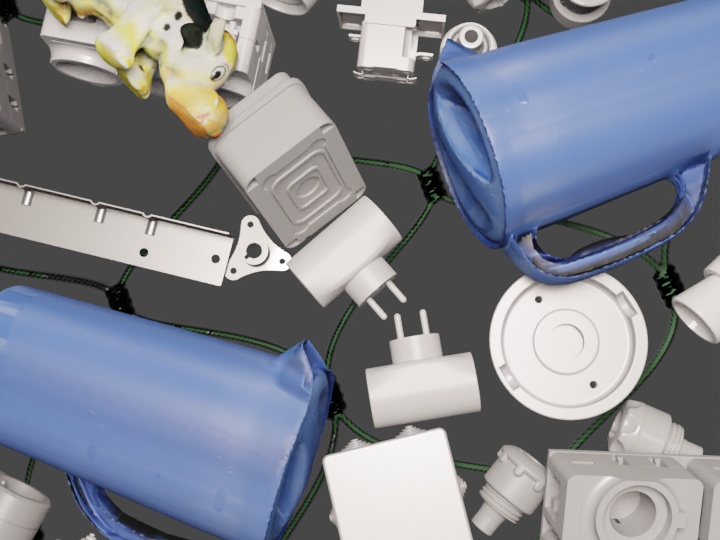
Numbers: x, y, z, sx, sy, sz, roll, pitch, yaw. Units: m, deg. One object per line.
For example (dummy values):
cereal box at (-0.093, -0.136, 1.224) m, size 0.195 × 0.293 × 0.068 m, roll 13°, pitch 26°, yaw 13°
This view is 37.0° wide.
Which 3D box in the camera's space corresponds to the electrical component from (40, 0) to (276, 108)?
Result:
electrical component at (-0.146, -0.165, 0.791) m, size 0.150 × 0.089 × 0.061 m, roll 11°, pitch 83°, yaw 3°

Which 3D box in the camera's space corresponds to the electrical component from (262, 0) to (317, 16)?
electrical component at (-0.052, -0.230, 0.813) m, size 0.078 × 0.058 × 0.057 m, roll 20°, pitch 81°, yaw 5°

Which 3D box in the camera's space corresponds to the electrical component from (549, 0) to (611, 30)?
electrical component at (0.167, -0.208, 0.803) m, size 0.045 × 0.055 × 0.045 m, roll 0°, pitch 82°, yaw 2°

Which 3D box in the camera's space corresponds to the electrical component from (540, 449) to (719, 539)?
electrical component at (0.220, 0.183, 0.719) m, size 0.186 × 0.060 × 0.105 m, roll 3°, pitch 98°, yaw -5°

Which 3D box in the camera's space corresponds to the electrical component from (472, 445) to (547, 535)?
electrical component at (0.105, 0.159, 0.761) m, size 0.048 × 0.048 × 0.062 m, roll 39°, pitch 92°, yaw 6°

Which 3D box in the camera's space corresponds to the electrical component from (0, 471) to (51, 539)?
electrical component at (-0.299, 0.168, 0.769) m, size 0.138 × 0.052 × 0.073 m, roll 27°, pitch 84°, yaw 5°

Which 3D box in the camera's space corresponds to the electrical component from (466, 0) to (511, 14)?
electrical component at (0.093, -0.230, 0.815) m, size 0.043 × 0.043 × 0.062 m, roll -22°, pitch 81°, yaw -1°

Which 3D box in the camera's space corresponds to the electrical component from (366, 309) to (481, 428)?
electrical component at (0.042, 0.069, 0.775) m, size 0.077 × 0.043 × 0.079 m, roll -9°, pitch 82°, yaw 1°

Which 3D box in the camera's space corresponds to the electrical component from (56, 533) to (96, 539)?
electrical component at (-0.205, 0.232, 0.752) m, size 0.062 × 0.061 × 0.096 m, roll 16°, pitch 83°, yaw 4°

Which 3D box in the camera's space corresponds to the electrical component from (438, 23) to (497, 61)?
electrical component at (0.080, -0.162, 0.796) m, size 0.043 × 0.062 × 0.043 m, roll 0°, pitch 82°, yaw 2°

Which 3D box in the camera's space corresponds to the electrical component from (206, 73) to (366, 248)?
electrical component at (-0.052, -0.076, 0.761) m, size 0.078 × 0.113 × 0.057 m, roll -38°, pitch 64°, yaw -3°

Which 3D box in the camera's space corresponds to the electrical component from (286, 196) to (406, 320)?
electrical component at (0.000, 0.000, 0.786) m, size 0.077 × 0.043 × 0.079 m, roll -41°, pitch 83°, yaw -4°

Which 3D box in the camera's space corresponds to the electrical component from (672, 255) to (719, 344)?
electrical component at (0.260, 0.019, 0.774) m, size 0.055 × 0.045 × 0.045 m, roll -42°, pitch 83°, yaw -5°

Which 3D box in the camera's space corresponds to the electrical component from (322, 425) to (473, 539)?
electrical component at (0.027, 0.164, 0.760) m, size 0.100 × 0.048 × 0.099 m, roll -14°, pitch 82°, yaw 0°

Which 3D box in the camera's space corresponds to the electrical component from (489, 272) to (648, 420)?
electrical component at (0.144, 0.052, 0.765) m, size 0.108 × 0.060 × 0.108 m, roll 0°, pitch 82°, yaw 2°

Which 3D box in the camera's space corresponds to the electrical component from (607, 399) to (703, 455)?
electrical component at (0.211, 0.121, 0.762) m, size 0.062 × 0.043 × 0.043 m, roll 23°, pitch 84°, yaw 3°

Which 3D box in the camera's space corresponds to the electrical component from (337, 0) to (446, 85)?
electrical component at (0.022, -0.174, 0.810) m, size 0.081 × 0.042 × 0.063 m, roll 7°, pitch 84°, yaw 4°

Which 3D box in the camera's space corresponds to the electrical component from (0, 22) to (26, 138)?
electrical component at (-0.341, -0.138, 0.808) m, size 0.150 × 0.061 × 0.089 m, roll -12°, pitch 82°, yaw 0°
